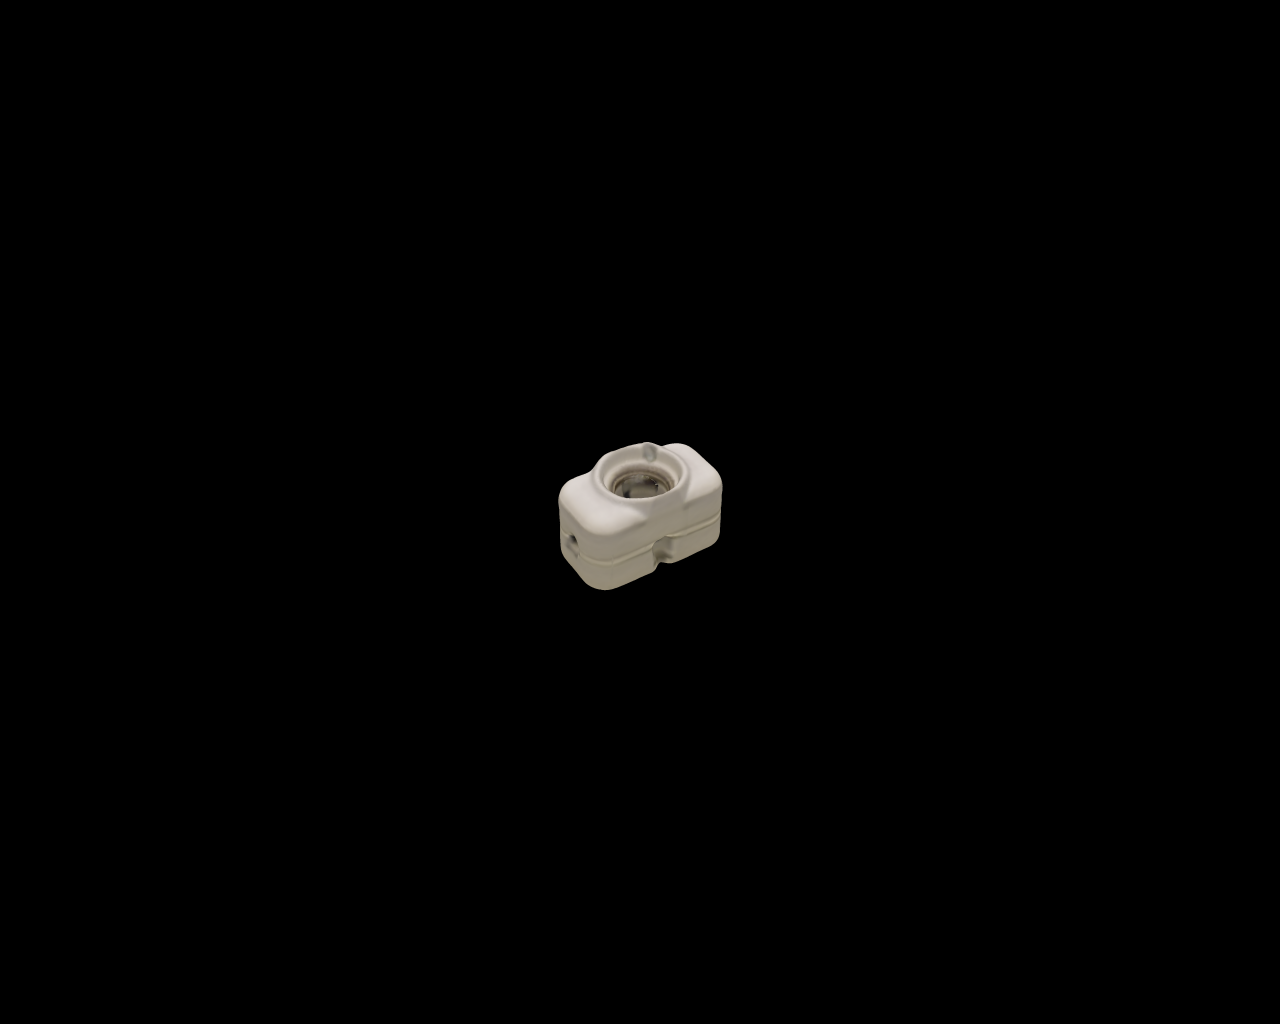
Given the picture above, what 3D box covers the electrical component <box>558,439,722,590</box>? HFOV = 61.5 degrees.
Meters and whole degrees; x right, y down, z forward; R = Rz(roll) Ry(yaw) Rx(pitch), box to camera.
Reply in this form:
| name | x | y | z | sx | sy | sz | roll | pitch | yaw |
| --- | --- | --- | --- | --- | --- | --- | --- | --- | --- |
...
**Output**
| name | x | y | z | sx | sy | sz | roll | pitch | yaw |
| --- | --- | --- | --- | --- | --- | --- | --- | --- | --- |
| electrical component | 0.001 | -0.003 | 0.650 | 0.095 | 0.059 | 0.054 | -22 | 45 | -23 |
